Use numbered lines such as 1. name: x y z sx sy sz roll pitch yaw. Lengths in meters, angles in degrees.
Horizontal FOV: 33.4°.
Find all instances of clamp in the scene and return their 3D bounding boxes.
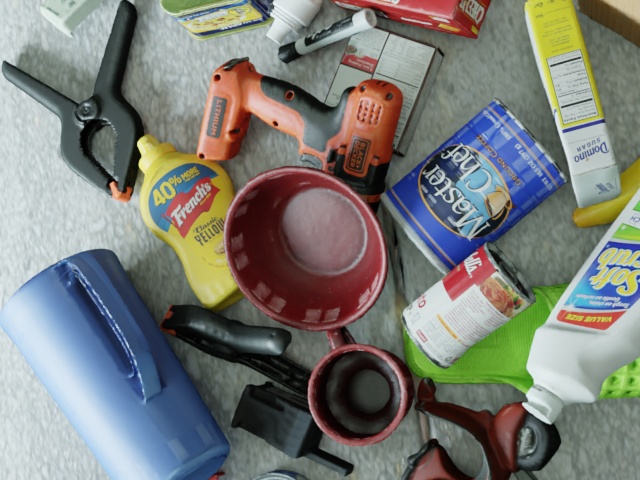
1. clamp: -0.077 0.105 1.044 0.172 0.120 0.039 15 59 35
2. clamp: -0.232 -0.142 1.123 0.165 0.036 0.210 -31 75 11

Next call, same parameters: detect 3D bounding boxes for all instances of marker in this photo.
1. marker: 0.004 -0.199 1.050 0.121 0.020 0.020 -15 81 40

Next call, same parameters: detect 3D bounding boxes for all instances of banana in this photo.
1. banana: 0.308 -0.086 0.979 0.070 0.037 0.198 31 93 30

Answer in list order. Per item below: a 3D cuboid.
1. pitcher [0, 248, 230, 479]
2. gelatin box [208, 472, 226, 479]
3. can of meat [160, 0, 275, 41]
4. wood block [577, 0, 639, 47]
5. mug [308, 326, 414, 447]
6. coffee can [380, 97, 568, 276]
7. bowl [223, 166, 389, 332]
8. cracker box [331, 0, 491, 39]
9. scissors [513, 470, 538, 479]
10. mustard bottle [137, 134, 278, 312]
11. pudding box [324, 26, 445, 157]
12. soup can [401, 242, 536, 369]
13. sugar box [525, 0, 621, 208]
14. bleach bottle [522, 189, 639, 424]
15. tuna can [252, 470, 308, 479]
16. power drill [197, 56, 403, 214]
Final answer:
1. pitcher: -0.192 0.132 1.024 0.145 0.149 0.243 -41 73 11
2. gelatin box: -0.125 0.282 1.064 0.073 0.030 0.089 -13 82 12
3. can of meat: -0.103 -0.245 1.073 0.102 0.084 0.057 -10 83 14
4. wood block: 0.278 -0.240 0.909 0.091 0.206 0.090 35 95 14
5. mug: 0.038 0.133 1.006 0.093 0.081 0.117 -30 79 11
6. coffee can: 0.141 -0.047 0.983 0.140 0.102 0.103 -41 77 8
7. bowl: -0.007 0.001 0.993 0.162 0.055 0.162 8 113 19
8. cracker box: 0.107 -0.314 1.012 0.164 0.072 0.214 21 92 33
9. scissors: 0.239 0.254 0.978 0.096 0.016 0.202 -24 80 10
10. mustard bottle: -0.125 -0.029 1.073 0.096 0.058 0.192 -36 77 -5
11. pudding box: 0.059 -0.148 1.046 0.090 0.039 0.113 22 94 15
12. soup can: 0.131 0.059 0.949 0.102 0.068 0.068 -41 77 17
13. sugar box: 0.228 -0.126 0.955 0.048 0.093 0.176 -17 70 13
14. bleach bottle: 0.262 0.051 0.900 0.103 0.068 0.250 29 76 45
15. tuna can: -0.040 0.268 1.040 0.086 0.033 0.086 -1 85 15
16. power drill: -0.022 -0.086 1.031 0.188 0.057 0.184 20 113 14
